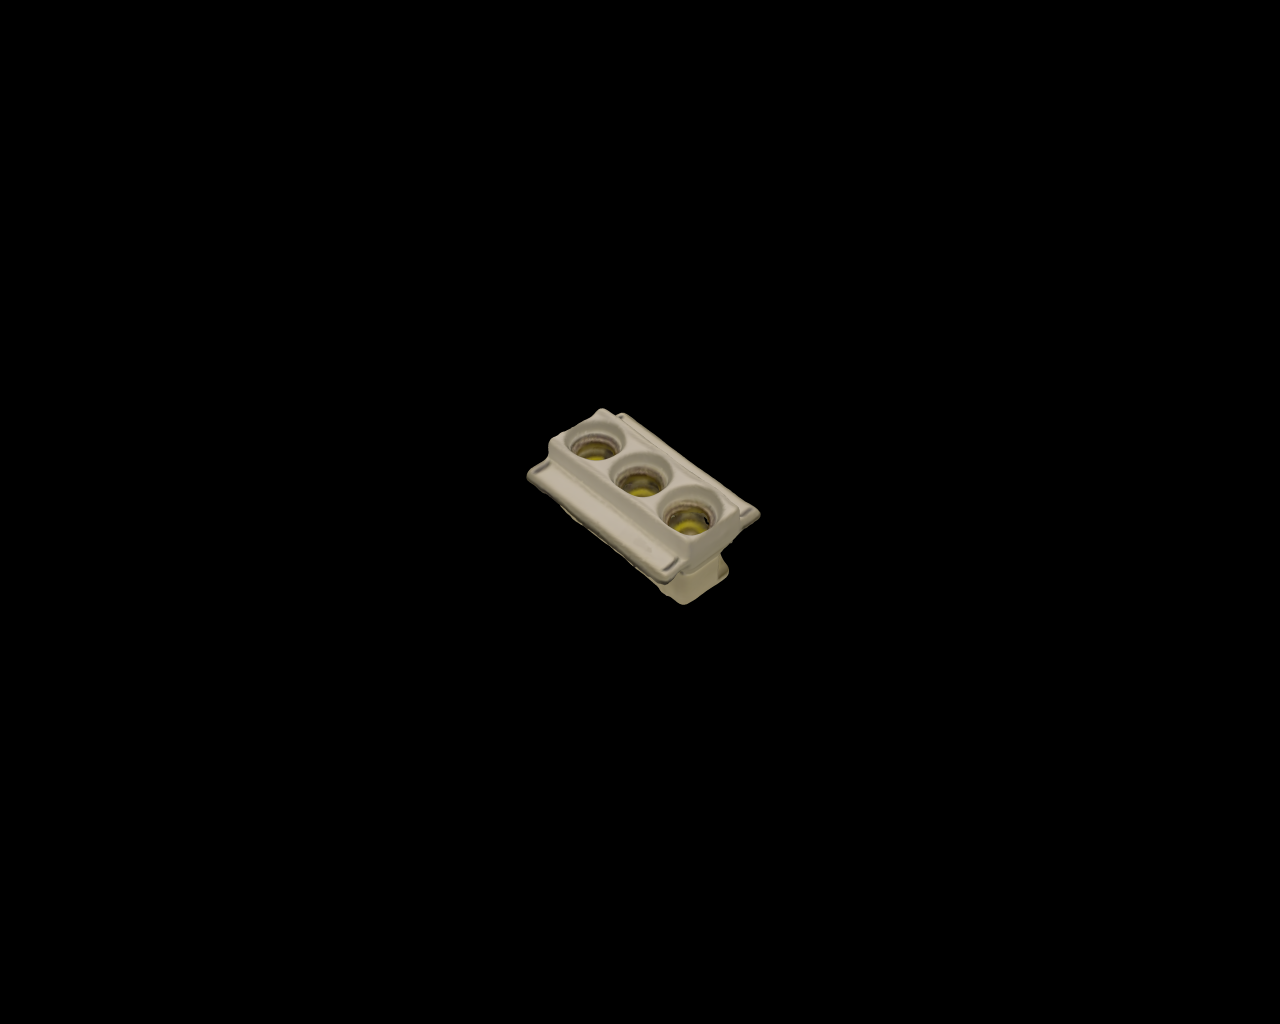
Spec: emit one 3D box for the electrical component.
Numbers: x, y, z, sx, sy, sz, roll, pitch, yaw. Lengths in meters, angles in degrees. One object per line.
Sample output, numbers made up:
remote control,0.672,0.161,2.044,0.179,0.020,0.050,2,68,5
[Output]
electrical component,0.001,-0.003,0.650,0.079,0.063,0.121,-33,54,-29
